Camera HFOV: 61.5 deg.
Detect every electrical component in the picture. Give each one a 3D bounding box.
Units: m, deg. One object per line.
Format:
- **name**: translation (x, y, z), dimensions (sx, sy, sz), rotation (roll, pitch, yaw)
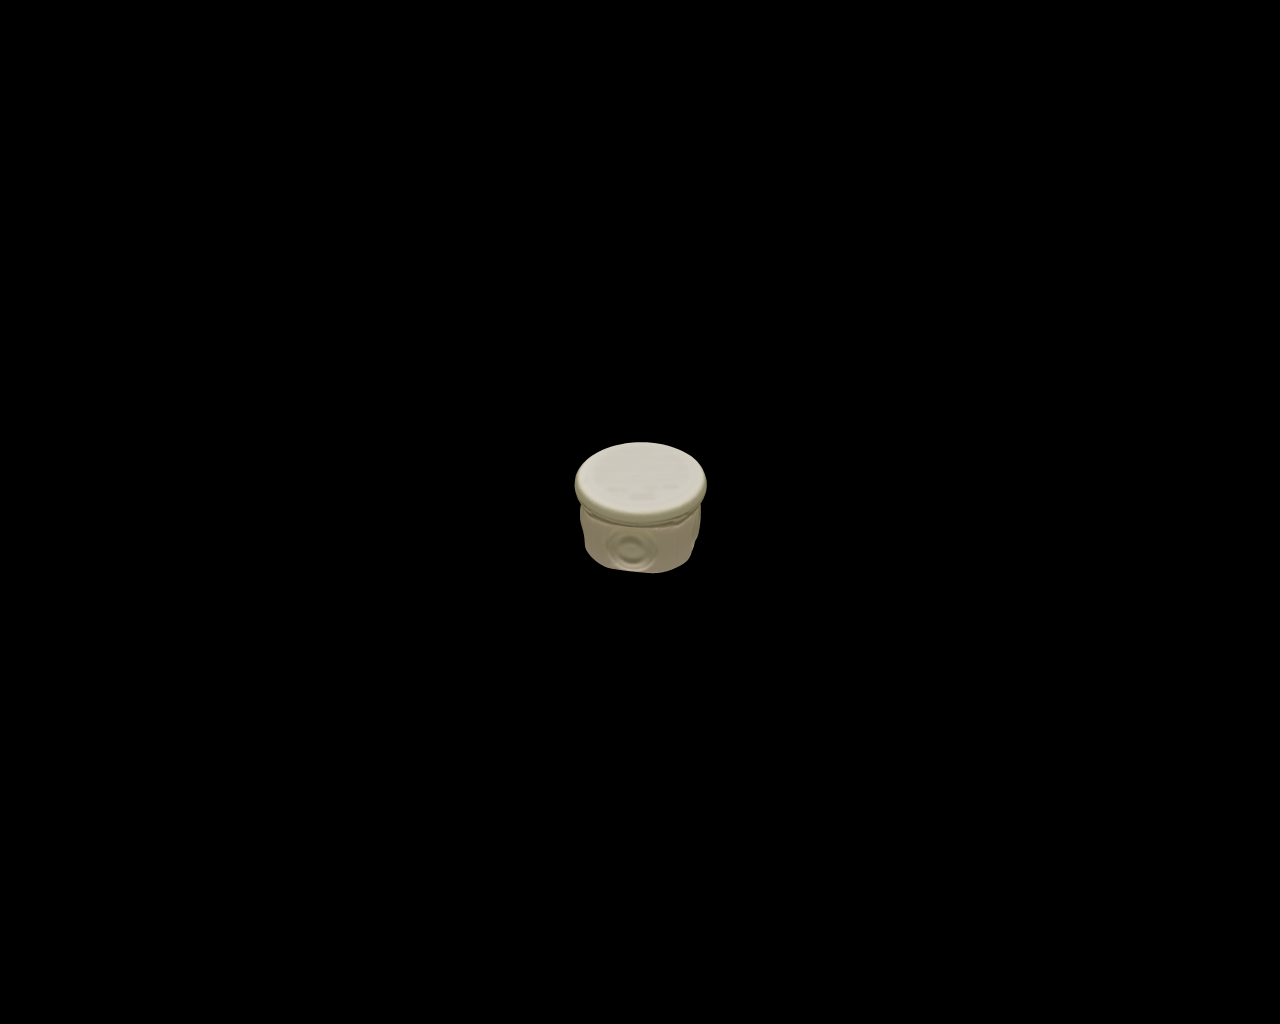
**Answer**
- **electrical component**: translation (0.001, -0.003, 0.650), dimensions (0.080, 0.050, 0.080), rotation (0, 36, 0)
